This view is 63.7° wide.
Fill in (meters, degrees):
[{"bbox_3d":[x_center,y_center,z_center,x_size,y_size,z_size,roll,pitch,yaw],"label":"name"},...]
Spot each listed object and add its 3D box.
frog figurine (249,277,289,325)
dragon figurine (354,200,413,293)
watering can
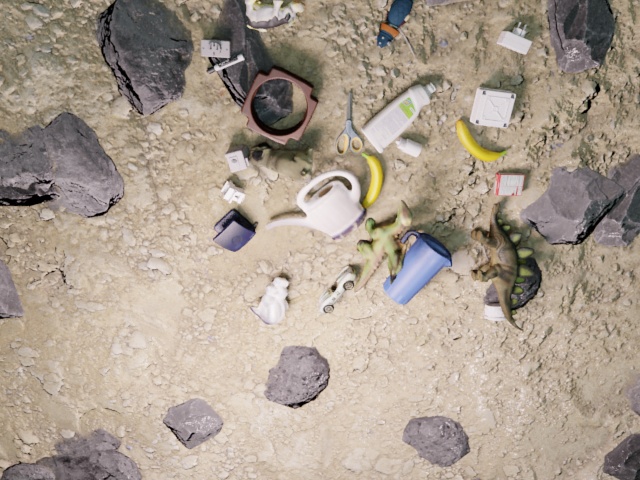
[{"bbox_3d":[-0.154,0.214,1.801,0.159,0.125,0.135,-45,140,7],"label":"frog figurine"},{"bbox_3d":[0.206,0.052,1.674,0.122,0.247,0.404,13,110,-12],"label":"dragon figurine"},{"bbox_3d":[0.005,-0.085,1.687,0.344,0.106,0.222,-38,109,21],"label":"watering can"}]
